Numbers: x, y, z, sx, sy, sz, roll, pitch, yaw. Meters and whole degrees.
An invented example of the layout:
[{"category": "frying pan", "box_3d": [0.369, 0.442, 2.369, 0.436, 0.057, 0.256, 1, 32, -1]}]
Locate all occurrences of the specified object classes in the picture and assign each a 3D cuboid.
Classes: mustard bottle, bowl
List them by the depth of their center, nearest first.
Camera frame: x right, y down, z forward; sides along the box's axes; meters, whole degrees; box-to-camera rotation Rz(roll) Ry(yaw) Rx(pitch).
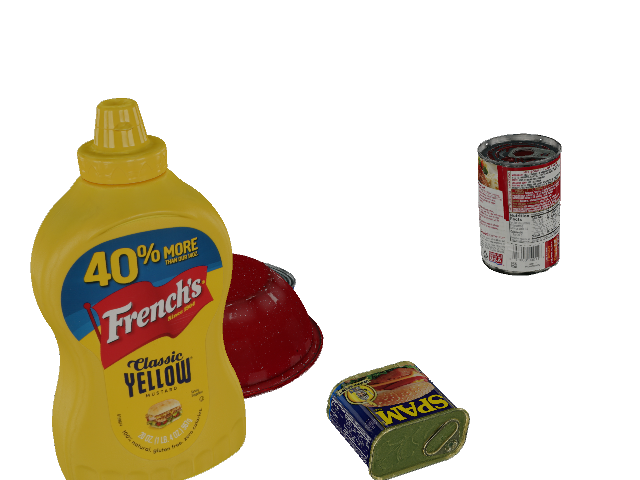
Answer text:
[{"category": "mustard bottle", "box_3d": [-0.089, 0.026, 0.519, 0.096, 0.192, 0.058, -12, 23, -22]}, {"category": "bowl", "box_3d": [-0.078, 0.051, 0.759, 0.162, 0.055, 0.162, -1, 23, 0]}]

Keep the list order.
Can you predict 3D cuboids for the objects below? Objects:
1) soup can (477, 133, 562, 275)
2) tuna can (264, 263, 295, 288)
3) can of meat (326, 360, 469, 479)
[{"category": "soup can", "box_3d": [0.167, -0.030, 0.892, 0.068, 0.102, 0.068, -5, 25, 2]}, {"category": "tuna can", "box_3d": [-0.071, 0.051, 1.126, 0.086, 0.034, 0.086, 9, 18, -3]}, {"category": "can of meat", "box_3d": [0.067, 0.158, 0.956, 0.101, 0.057, 0.084, -12, 34, -27]}]
